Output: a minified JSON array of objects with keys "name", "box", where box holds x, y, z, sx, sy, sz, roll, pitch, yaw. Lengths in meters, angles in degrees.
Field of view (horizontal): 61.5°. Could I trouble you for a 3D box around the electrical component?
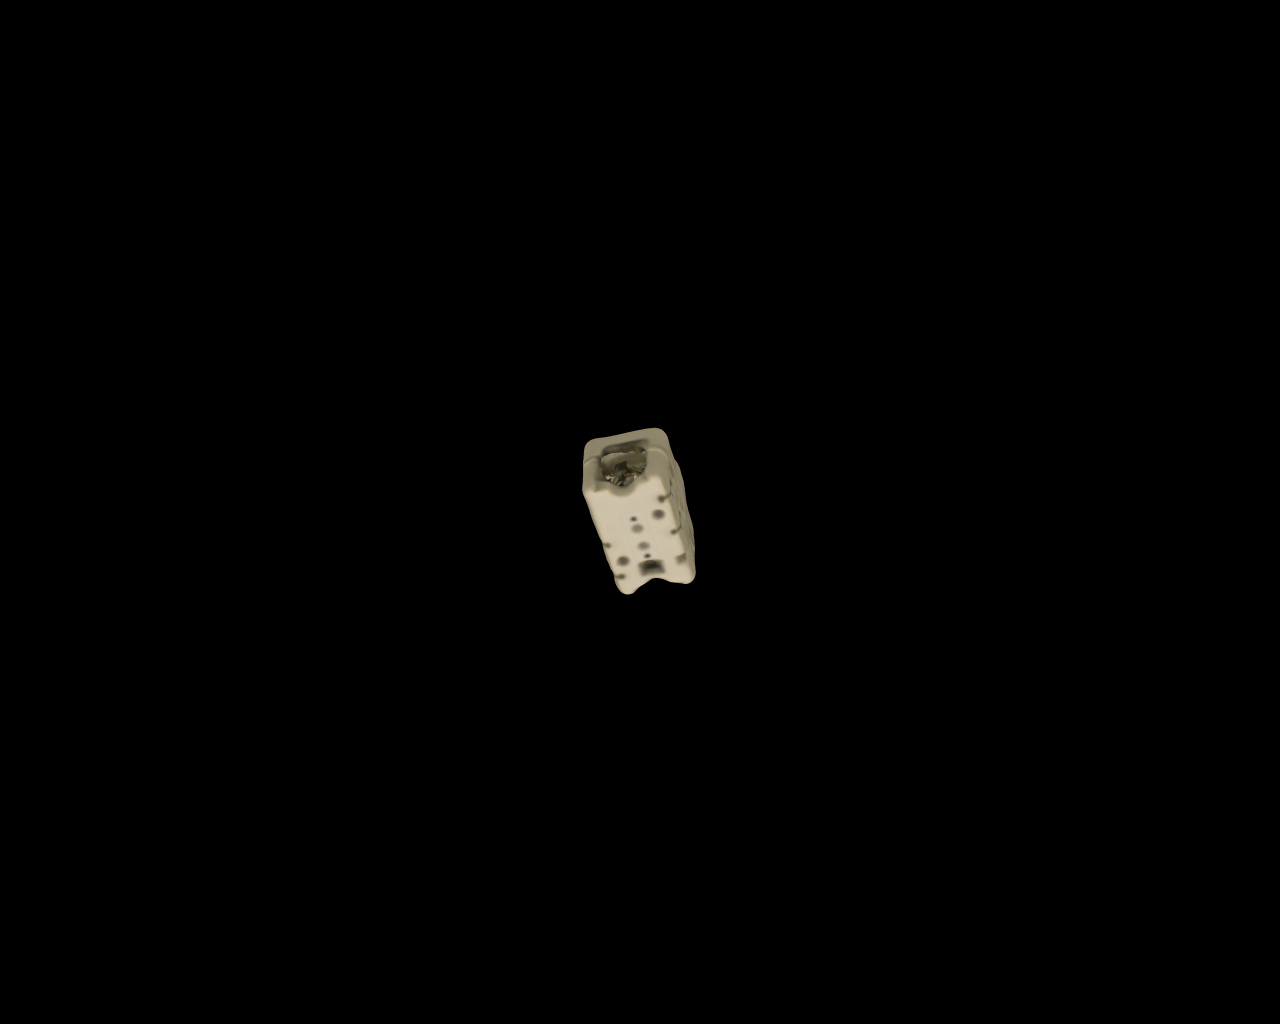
[{"name":"electrical component","box":[0.001,-0.003,0.650,0.050,0.089,0.056,-11,39,9]}]
